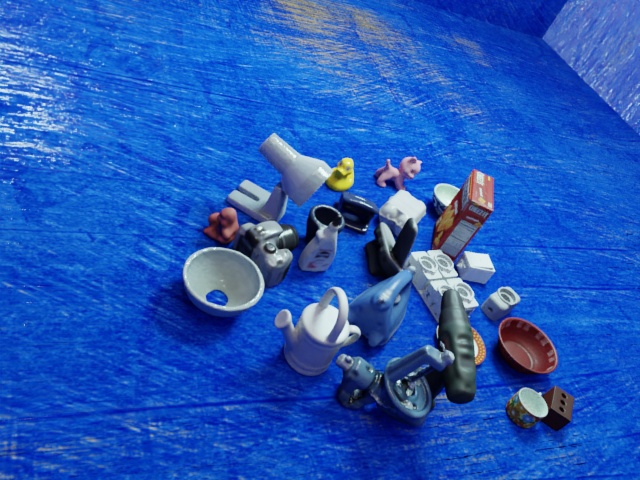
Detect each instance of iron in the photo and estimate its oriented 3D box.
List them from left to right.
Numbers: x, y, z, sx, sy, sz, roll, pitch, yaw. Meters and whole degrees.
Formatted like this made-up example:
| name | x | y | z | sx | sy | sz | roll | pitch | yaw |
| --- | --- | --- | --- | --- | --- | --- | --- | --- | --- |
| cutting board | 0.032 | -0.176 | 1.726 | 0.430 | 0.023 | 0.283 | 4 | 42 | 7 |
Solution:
| name | x | y | z | sx | sy | sz | roll | pitch | yaw |
| --- | --- | --- | --- | --- | --- | --- | --- | --- | --- |
| iron | 0.159 | 0.122 | 1.290 | 0.118 | 0.141 | 0.259 | 38 | 41 | 12 |

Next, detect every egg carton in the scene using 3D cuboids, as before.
| name | x | y | z | sx | sy | sz | roll | pitch | yaw |
| --- | --- | --- | --- | --- | --- | --- | --- | --- | --- |
| egg carton | 0.229 | -0.077 | 1.598 | 0.107 | 0.069 | 0.150 | 36 | 40 | 10 |

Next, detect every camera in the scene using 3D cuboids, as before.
| name | x | y | z | sx | sy | sz | roll | pitch | yaw |
| --- | --- | --- | --- | --- | --- | --- | --- | --- | --- |
| camera | -0.102 | 0.012 | 1.291 | 0.137 | 0.100 | 0.143 | -19 | 58 | -42 |

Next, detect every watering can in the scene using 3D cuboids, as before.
| name | x | y | z | sx | sy | sz | roll | pitch | yaw |
| --- | --- | --- | --- | --- | --- | --- | --- | --- | --- |
| watering can | -0.001 | 0.172 | 1.105 | 0.173 | 0.194 | 0.100 | -10 | 52 | -36 |

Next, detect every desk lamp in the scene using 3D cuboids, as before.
| name | x | y | z | sx | sy | sz | roll | pitch | yaw |
| --- | --- | --- | --- | --- | --- | --- | --- | --- | --- |
| desk lamp | -0.094 | -0.137 | 1.366 | 0.203 | 0.213 | 0.118 | 30 | 40 | 3 |

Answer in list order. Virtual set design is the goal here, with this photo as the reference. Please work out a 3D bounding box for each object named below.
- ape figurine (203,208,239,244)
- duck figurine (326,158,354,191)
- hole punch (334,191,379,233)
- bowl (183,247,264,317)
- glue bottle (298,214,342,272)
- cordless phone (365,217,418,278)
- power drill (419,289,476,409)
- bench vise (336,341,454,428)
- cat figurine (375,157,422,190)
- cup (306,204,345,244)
| name | x | y | z | sx | sy | sz | roll | pitch | yaw |
| --- | --- | --- | --- | --- | --- | --- | --- | --- | --- |
| ape figurine | -0.213 | -0.037 | 1.287 | 0.076 | 0.092 | 0.077 | 4 | 45 | -26 |
| duck figurine | 0.068 | -0.195 | 1.620 | 0.077 | 0.086 | 0.105 | 36 | 40 | 10 |
| hole punch | 0.098 | -0.090 | 1.520 | 0.109 | 0.091 | 0.101 | 21 | 40 | -8 |
| bowl | -0.202 | 0.098 | 1.163 | 0.168 | 0.074 | 0.167 | 16 | 41 | -14 |
| glue bottle | 0.012 | 0.005 | 1.307 | 0.078 | 0.173 | 0.037 | -1 | 47 | -30 |
| cordless phone | 0.191 | -0.003 | 1.407 | 0.094 | 0.185 | 0.147 | 9 | 43 | -21 |
| power drill | 0.241 | 0.242 | 1.156 | 0.076 | 0.208 | 0.229 | 13 | 42 | -17 |
| bench vise | 0.139 | 0.262 | 1.068 | 0.208 | 0.219 | 0.121 | 12 | 42 | -18 |
| cat figurine | 0.243 | -0.212 | 1.712 | 0.128 | 0.117 | 0.067 | 8 | 43 | -22 |
| cup | 0.000 | -0.017 | 1.384 | 0.092 | 0.095 | 0.118 | 25 | 40 | -3 |
